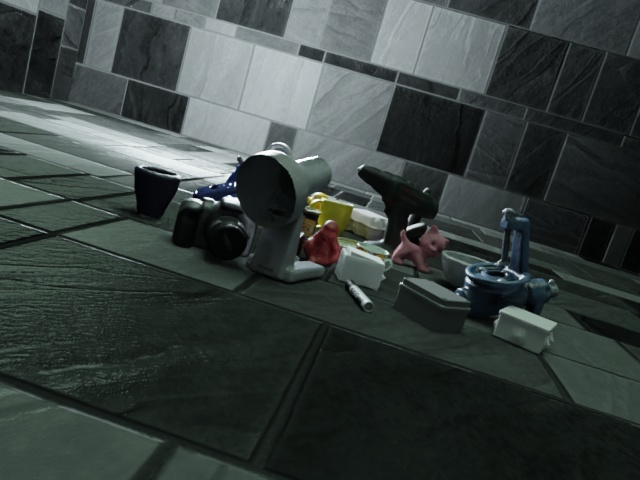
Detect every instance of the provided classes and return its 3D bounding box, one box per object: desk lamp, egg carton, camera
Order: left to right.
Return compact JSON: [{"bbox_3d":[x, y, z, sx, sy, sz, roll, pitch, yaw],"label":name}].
[{"bbox_3d":[-0.177,-0.024,0.996,0.143,0.101,0.136,14,11,-15],"label":"camera"},{"bbox_3d":[-0.056,-0.043,0.973,0.117,0.213,0.204,21,12,25],"label":"desk lamp"},{"bbox_3d":[0.139,-0.046,1.686,0.149,0.069,0.108,26,14,41],"label":"egg carton"}]

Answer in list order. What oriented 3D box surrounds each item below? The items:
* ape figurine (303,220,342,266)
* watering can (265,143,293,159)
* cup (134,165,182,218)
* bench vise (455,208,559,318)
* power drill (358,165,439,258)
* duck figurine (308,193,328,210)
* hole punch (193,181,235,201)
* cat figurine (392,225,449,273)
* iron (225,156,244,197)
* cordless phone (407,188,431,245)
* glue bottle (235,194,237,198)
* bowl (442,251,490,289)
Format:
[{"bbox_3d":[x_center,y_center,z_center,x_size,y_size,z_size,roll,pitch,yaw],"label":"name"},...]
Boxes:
[{"bbox_3d":[0.011,0.004,1.166,0.077,0.092,0.076,17,10,4],"label":"ape figurine"},{"bbox_3d":[-0.130,-0.182,1.635,0.101,0.194,0.173,18,11,7],"label":"watering can"},{"bbox_3d":[-0.331,-0.096,1.153,0.091,0.095,0.118,16,10,-3],"label":"cup"},{"bbox_3d":[0.374,0.054,1.115,0.208,0.220,0.121,9,13,-36],"label":"bench vise"},{"bbox_3d":[0.181,-0.066,1.475,0.230,0.208,0.075,15,10,-6],"label":"power drill"},{"bbox_3d":[-0.001,-0.095,1.682,0.104,0.086,0.077,16,10,-2],"label":"duck figurine"},{"bbox_3d":[-0.241,-0.100,1.322,0.101,0.091,0.108,14,11,-15],"label":"hole punch"},{"bbox_3d":[0.252,0.014,1.416,0.127,0.118,0.067,17,10,2],"label":"cat figurine"},{"bbox_3d":[-0.139,-0.133,1.514,0.259,0.141,0.118,7,14,-43],"label":"iron"},{"bbox_3d":[0.279,-0.066,1.690,0.094,0.185,0.148,18,11,8],"label":"cordless phone"},{"bbox_3d":[-0.145,-0.080,1.142,0.037,0.173,0.078,10,12,-31],"label":"glue bottle"},{"bbox_3d":[0.350,0.085,1.318,0.167,0.075,0.167,16,10,-3],"label":"bowl"}]
